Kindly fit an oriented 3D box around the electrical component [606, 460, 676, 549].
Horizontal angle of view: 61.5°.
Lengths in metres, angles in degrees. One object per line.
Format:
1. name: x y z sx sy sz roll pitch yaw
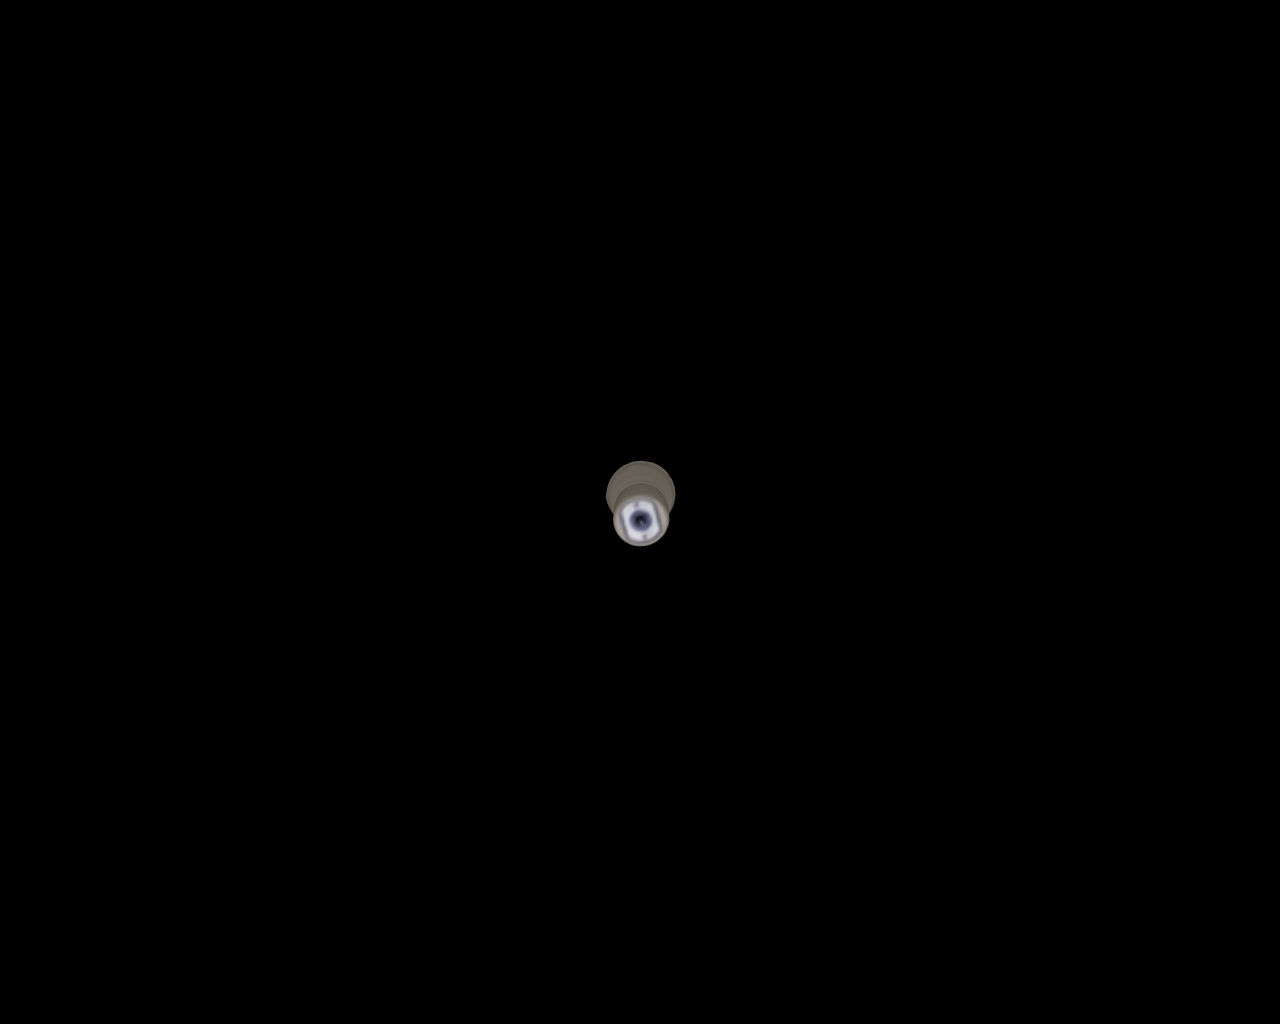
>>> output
1. electrical component: 0.001 -0.003 0.650 0.044 0.044 0.065 0 16 0
